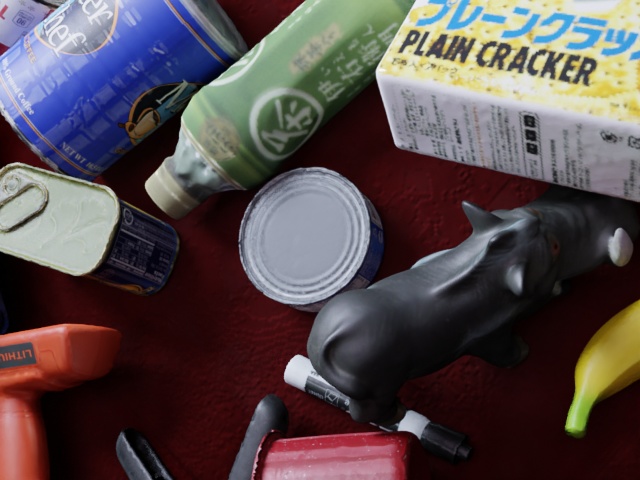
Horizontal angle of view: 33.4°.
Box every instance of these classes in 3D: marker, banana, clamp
[{"bbox_3d":[0.033,0.099,0.620,0.121,0.020,0.020,22,85,26],"label":"marker"},{"bbox_3d":[0.214,0.045,0.546,0.198,0.037,0.069,-21,56,13],"label":"banana"},{"bbox_3d":[-0.057,0.175,0.625,0.120,0.039,0.171,-28,67,27],"label":"clamp"}]

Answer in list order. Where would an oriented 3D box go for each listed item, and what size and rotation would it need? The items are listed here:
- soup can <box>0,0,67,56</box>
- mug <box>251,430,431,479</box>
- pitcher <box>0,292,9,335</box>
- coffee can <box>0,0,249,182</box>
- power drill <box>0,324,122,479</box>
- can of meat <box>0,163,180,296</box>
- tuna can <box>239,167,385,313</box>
[{"bbox_3d":[-0.217,-0.158,0.748,0.102,0.068,0.068,-38,63,36],"label":"soup can"},{"bbox_3d":[0.018,0.158,0.580,0.081,0.093,0.117,-7,103,15],"label":"mug"},{"bbox_3d":[-0.307,-0.030,0.746,0.149,0.145,0.243,-19,65,4],"label":"pitcher"},{"bbox_3d":[-0.132,-0.118,0.701,0.140,0.102,0.103,-37,65,10],"label":"coffee can"},{"bbox_3d":[-0.160,0.148,0.648,0.185,0.057,0.187,-10,74,31],"label":"power drill"},{"bbox_3d":[-0.153,-0.004,0.689,0.102,0.083,0.057,15,82,25],"label":"can of meat"},{"bbox_3d":[-0.004,0.001,0.654,0.086,0.033,0.086,-6,74,21],"label":"tuna can"}]
